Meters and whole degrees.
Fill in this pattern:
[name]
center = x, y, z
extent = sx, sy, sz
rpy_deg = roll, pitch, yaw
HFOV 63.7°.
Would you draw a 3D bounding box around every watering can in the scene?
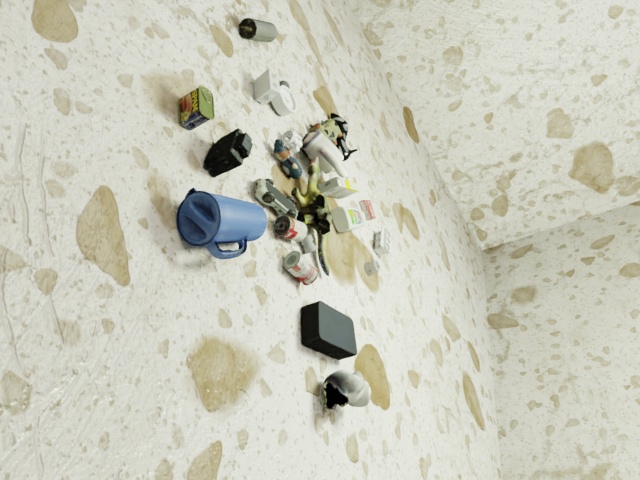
[watering can]
center = 0.019, -0.331, 2.016
extent = 0.104, 0.223, 0.350
rpy_deg = -43, 9, 5

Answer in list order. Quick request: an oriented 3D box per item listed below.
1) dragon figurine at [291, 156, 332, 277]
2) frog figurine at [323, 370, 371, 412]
[dragon figurine]
center = 0.006, -0.093, 1.845
extent = 0.122, 0.408, 0.245
rpy_deg = -9, 7, 18
[frog figurine]
center = 0.091, 0.443, 1.541
extent = 0.160, 0.135, 0.125
rpy_deg = -4, 45, -43
